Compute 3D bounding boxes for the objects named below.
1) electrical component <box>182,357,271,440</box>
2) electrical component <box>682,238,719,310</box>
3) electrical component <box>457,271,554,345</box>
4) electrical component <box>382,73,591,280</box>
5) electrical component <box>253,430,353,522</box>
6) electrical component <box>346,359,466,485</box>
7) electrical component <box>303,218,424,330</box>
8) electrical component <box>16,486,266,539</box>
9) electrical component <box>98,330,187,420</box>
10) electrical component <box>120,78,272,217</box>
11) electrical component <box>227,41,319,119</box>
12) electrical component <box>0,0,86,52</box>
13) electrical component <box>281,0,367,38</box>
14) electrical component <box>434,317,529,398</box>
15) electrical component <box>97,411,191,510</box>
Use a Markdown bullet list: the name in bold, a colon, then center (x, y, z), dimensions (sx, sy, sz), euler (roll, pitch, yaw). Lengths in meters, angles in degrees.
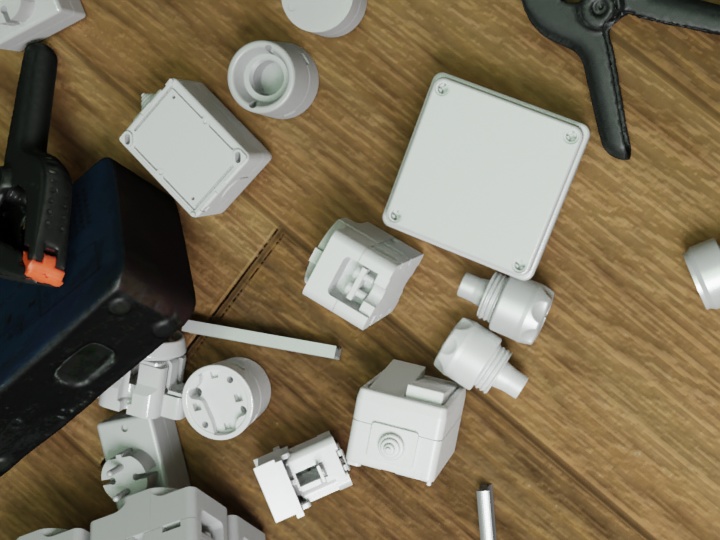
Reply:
- **electrical component**: center (-0.097, 0.093, 0.797), dimensions (0.055, 0.047, 0.055), euler (2, 97, 15)
- **electrical component**: center (0.243, -0.003, 0.695), dimensions (0.055, 0.045, 0.045), euler (-24, 90, 17)
- **electrical component**: center (0.098, 0.022, 0.738), dimensions (0.062, 0.043, 0.043), euler (24, 102, 12)
- **electrical component**: center (0.086, -0.063, 0.724), dimensions (0.109, 0.056, 0.108), euler (23, 102, 12)
- **electrical component**: center (-0.040, 0.147, 0.777), dimensions (0.064, 0.081, 0.042), euler (-22, 91, -6)
- **electrical component**: center (0.032, 0.102, 0.737), dimensions (0.062, 0.096, 0.061), euler (13, 99, 14)
- **electrical component**: center (0.000, 0.000, 0.738), dimensions (0.056, 0.089, 0.050), euler (31, 103, 10)
- **electrical component**: center (-0.173, 0.226, 0.795), dimensions (0.186, 0.105, 0.060), euler (-22, 49, 16)
- **electrical component**: center (-0.162, 0.073, 0.807), dimensions (0.078, 0.058, 0.057), euler (14, 102, 14)
- **electrical component**: center (-0.120, -0.092, 0.774), dimensions (0.096, 0.061, 0.061), euler (46, 105, 6)
- **electrical component**: center (-0.062, -0.135, 0.761), dimensions (0.055, 0.047, 0.055), euler (2, 97, 15)
- **electrical component**: center (-0.255, -0.198, 0.791), dimensions (0.066, 0.077, 0.047), euler (-22, 90, 17)
- **electrical component**: center (-0.025, -0.230, 0.727), dimensions (0.052, 0.074, 0.138), euler (7, 98, 14)
- **electrical component**: center (0.086, 0.065, 0.746), dimensions (0.062, 0.043, 0.043), euler (33, 103, 8)
- **electrical component**: center (-0.169, 0.152, 0.808), dimensions (0.047, 0.076, 0.083), euler (-13, 93, 16)
